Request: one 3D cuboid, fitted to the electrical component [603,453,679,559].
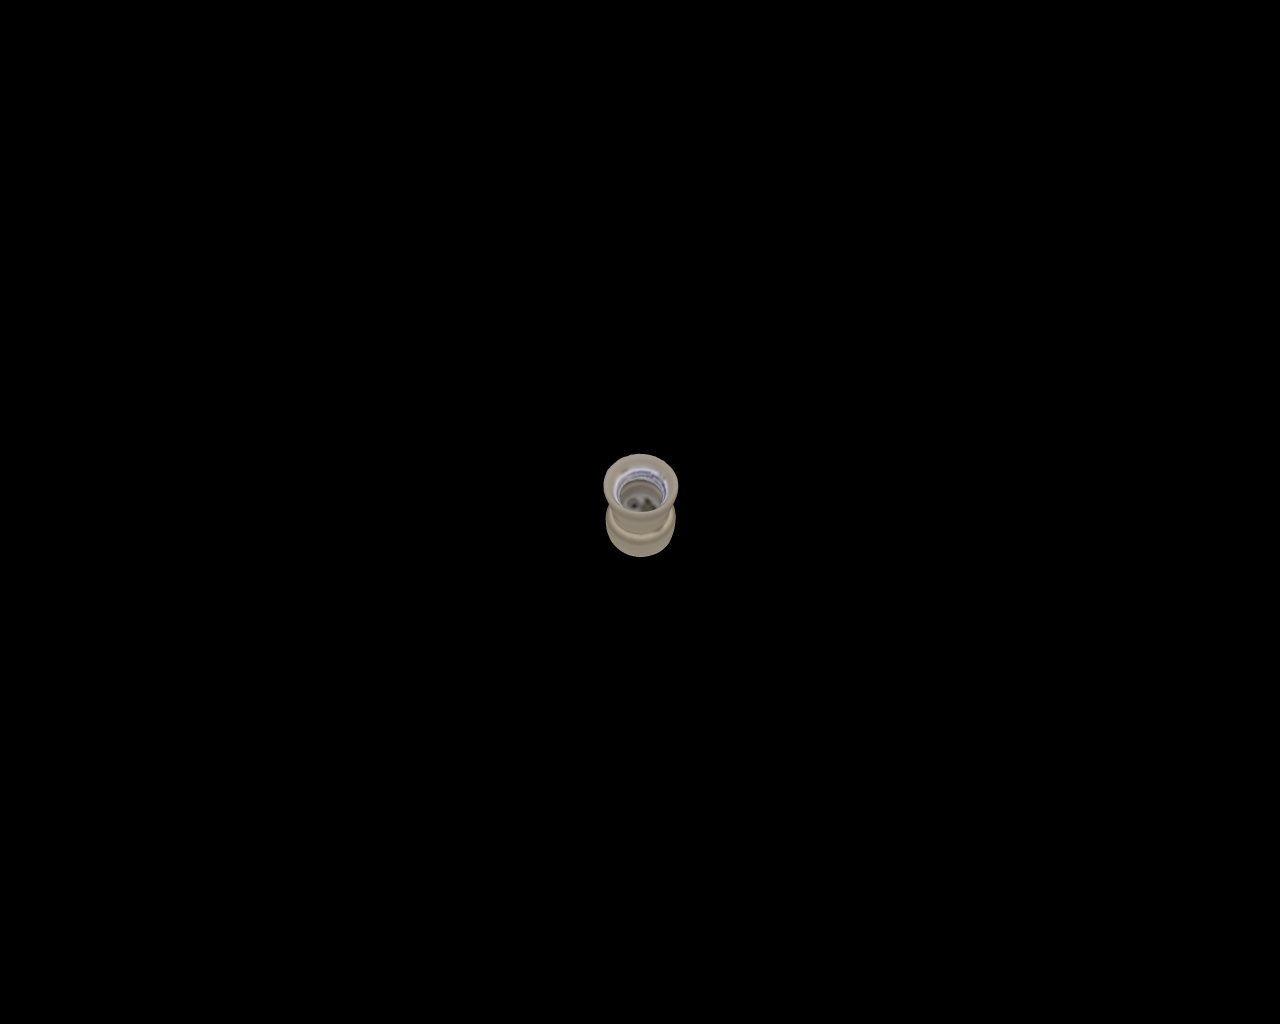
[{"bbox_3d":[0.001,-0.003,0.650,0.045,0.045,0.055,0,-32,0],"label":"electrical component"}]
